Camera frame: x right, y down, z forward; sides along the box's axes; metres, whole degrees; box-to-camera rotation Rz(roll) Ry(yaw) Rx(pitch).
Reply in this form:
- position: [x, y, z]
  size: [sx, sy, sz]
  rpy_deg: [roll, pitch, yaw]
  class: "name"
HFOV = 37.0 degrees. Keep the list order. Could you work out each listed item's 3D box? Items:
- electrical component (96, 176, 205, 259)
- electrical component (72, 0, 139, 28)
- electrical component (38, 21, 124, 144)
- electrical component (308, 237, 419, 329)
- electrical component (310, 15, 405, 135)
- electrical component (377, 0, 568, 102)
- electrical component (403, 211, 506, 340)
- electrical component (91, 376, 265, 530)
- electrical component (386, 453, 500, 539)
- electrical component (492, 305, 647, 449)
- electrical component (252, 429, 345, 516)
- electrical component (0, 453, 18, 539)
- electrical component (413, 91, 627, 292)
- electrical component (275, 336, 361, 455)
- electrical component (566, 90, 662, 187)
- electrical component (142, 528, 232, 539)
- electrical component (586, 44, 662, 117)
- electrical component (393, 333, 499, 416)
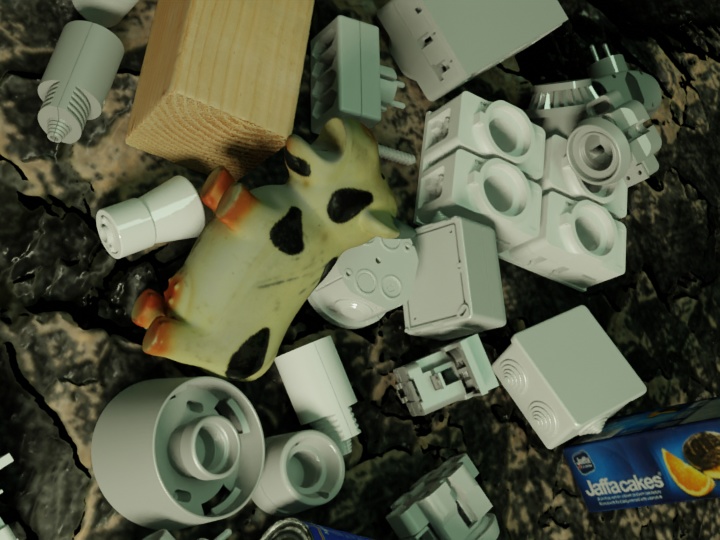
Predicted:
- position: [-0.143, -0.033, 0.722]
  size: [0.065, 0.044, 0.044]
  rpy_deg: [-24, 88, -32]
  class: "electrical component"
- position: [-0.167, -0.201, 0.743]
  size: [0.040, 0.078, 0.040]
  rpy_deg: [26, 48, -33]
  class: "electrical component"
- position: [-0.191, -0.121, 0.717]
  size: [0.043, 0.043, 0.081]
  rpy_deg: [26, 61, -24]
  class: "electrical component"
- position: [0.000, 0.000, 0.799]
  size: [0.080, 0.051, 0.080]
  rpy_deg: [12, 67, -30]
  class: "electrical component"
- position: [0.004, -0.147, 0.855]
  size: [0.076, 0.047, 0.083]
  rpy_deg: [10, 69, -30]
  class: "electrical component"
- position: [0.097, -0.218, 0.932]
  size: [0.150, 0.062, 0.089]
  rpy_deg: [-34, 94, -37]
  class: "electrical component"
- position: [0.072, 0.002, 0.834]
  size: [0.061, 0.062, 0.096]
  rpy_deg: [14, 65, -50]
  class: "electrical component"
- position: [-0.113, 0.116, 0.691]
  size: [0.099, 0.064, 0.099]
  rpy_deg: [17, 66, -44]
  class: "electrical component"
- position: [0.064, 0.179, 0.777]
  size: [0.078, 0.058, 0.057]
  rpy_deg: [-35, 92, -37]
  class: "electrical component"
- position: [0.166, 0.087, 0.868]
  size: [0.100, 0.048, 0.099]
  rpy_deg: [-19, 65, -36]
  class: "electrical component"
- position: [-0.043, 0.136, 0.726]
  size: [0.055, 0.047, 0.055]
  rpy_deg: [12, 68, -30]
  class: "electrical component"
- position: [-0.230, 0.139, 0.603]
  size: [0.081, 0.042, 0.063]
  rpy_deg: [-33, 97, -36]
  class: "electrical component"
- position: [0.143, -0.065, 0.912]
  size: [0.186, 0.060, 0.105]
  rpy_deg: [20, 64, -27]
  class: "electrical component"
- position: [-0.025, 0.091, 0.755]
  size: [0.043, 0.043, 0.081]
  rpy_deg: [-20, 86, -37]
  class: "electrical component"
- position: [0.208, -0.104, 0.894]
  size: [0.057, 0.058, 0.078]
  rpy_deg: [-30, 92, -40]
  class: "electrical component"
- position: [-0.103, 0.194, 0.667]
  size: [0.079, 0.043, 0.077]
  rpy_deg: [-37, 96, -36]
  class: "electrical component"
- position: [0.241, -0.179, 1.027]
  size: [0.077, 0.043, 0.079]
  rpy_deg: [-13, 81, -36]
  class: "electrical component"
- position: [0.062, 0.080, 0.803]
  size: [0.064, 0.081, 0.042]
  rpy_deg: [-21, 85, -14]
  class: "electrical component"
